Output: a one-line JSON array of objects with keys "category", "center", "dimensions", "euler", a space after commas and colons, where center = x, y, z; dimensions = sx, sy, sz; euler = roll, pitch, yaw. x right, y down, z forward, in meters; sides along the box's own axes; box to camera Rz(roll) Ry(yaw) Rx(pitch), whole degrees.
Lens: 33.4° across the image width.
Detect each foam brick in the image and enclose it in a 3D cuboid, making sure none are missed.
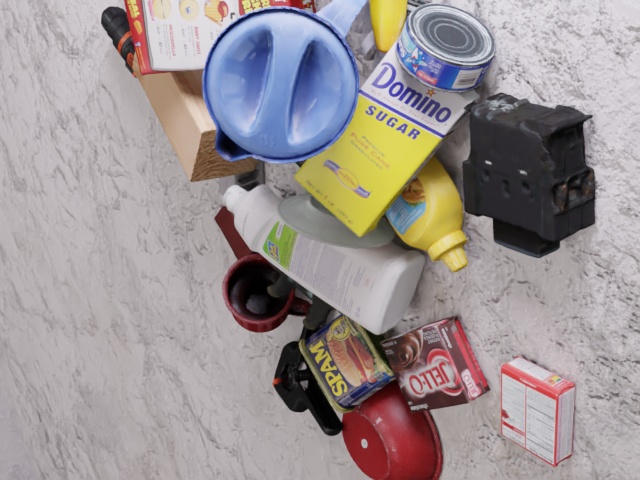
[{"category": "foam brick", "center": [-0.093, -0.015, 1.402], "dimensions": [0.078, 0.052, 0.051], "euler": [59, 148, 12]}]

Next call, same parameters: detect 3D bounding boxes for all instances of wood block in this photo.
[{"category": "wood block", "center": [-0.152, -0.181, 1.325], "dimensions": [0.206, 0.090, 0.091], "euler": [60, 149, 31]}]

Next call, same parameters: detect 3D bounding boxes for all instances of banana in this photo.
[{"category": "banana", "center": [0.047, -0.278, 1.023], "dimensions": [0.070, 0.037, 0.198], "euler": [-39, 67, 47]}]

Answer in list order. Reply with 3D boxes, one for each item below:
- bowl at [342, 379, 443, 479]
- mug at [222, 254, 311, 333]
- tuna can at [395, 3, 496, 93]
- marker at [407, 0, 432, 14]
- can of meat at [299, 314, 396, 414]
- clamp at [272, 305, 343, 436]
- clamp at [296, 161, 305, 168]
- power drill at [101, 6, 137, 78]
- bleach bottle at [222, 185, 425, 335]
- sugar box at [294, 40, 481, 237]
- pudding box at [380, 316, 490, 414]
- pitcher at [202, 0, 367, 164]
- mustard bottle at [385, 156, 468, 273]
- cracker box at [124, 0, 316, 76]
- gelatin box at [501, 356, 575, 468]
[{"category": "bowl", "center": [0.075, 0.239, 1.295], "dimensions": [0.162, 0.055, 0.162], "euler": [34, 135, 43]}, {"category": "mug", "center": [-0.067, 0.076, 1.384], "dimensions": [0.081, 0.117, 0.093], "euler": [94, -170, -72]}, {"category": "tuna can", "center": [0.113, -0.173, 0.954], "dimensions": [0.086, 0.086, 0.034], "euler": [52, 144, 25]}, {"category": "marker", "center": [0.077, -0.233, 1.037], "dimensions": [0.121, 0.020, 0.020], "euler": [34, 135, 43]}, {"category": "can of meat", "center": [0.038, 0.138, 1.254], "dimensions": [0.084, 0.057, 0.102], "euler": [-38, 70, 21]}, {"category": "clamp", "center": [-0.019, 0.185, 1.392], "dimensions": [0.210, 0.036, 0.164], "euler": [134, 131, -64]}, {"category": "clamp", "center": [0.008, -0.075, 1.143], "dimensions": [0.171, 0.120, 0.039], "euler": [49, 112, 21]}, {"category": "power drill", "center": [-0.237, -0.307, 1.443], "dimensions": [0.184, 0.057, 0.188], "euler": [48, 147, 24]}, {"category": "bleach bottle", "center": [-0.008, 0.001, 1.201], "dimensions": [0.251, 0.067, 0.103], "euler": [33, 122, 25]}, {"category": "sugar box", "center": [0.062, -0.097, 1.020], "dimensions": [0.093, 0.048, 0.176], "euler": [41, 119, 7]}, {"category": "pudding box", "center": [0.125, 0.138, 1.170], "dimensions": [0.114, 0.039, 0.090], "euler": [-27, 86, 59]}, {"category": "pitcher", "center": [-0.022, -0.166, 1.007], "dimensions": [0.243, 0.149, 0.145], "euler": [-81, -15, -75]}, {"category": "mustard bottle", "center": [0.094, -0.052, 1.083], "dimensions": [0.192, 0.058, 0.096], "euler": [60, 148, 14]}, {"category": "cracker box", "center": [-0.115, -0.276, 1.183], "dimensions": [0.214, 0.072, 0.164], "euler": [0, 111, 28]}, {"category": "gelatin box", "center": [0.216, 0.170, 1.059], "dimensions": [0.073, 0.030, 0.089], "euler": [26, 130, 47]}]
